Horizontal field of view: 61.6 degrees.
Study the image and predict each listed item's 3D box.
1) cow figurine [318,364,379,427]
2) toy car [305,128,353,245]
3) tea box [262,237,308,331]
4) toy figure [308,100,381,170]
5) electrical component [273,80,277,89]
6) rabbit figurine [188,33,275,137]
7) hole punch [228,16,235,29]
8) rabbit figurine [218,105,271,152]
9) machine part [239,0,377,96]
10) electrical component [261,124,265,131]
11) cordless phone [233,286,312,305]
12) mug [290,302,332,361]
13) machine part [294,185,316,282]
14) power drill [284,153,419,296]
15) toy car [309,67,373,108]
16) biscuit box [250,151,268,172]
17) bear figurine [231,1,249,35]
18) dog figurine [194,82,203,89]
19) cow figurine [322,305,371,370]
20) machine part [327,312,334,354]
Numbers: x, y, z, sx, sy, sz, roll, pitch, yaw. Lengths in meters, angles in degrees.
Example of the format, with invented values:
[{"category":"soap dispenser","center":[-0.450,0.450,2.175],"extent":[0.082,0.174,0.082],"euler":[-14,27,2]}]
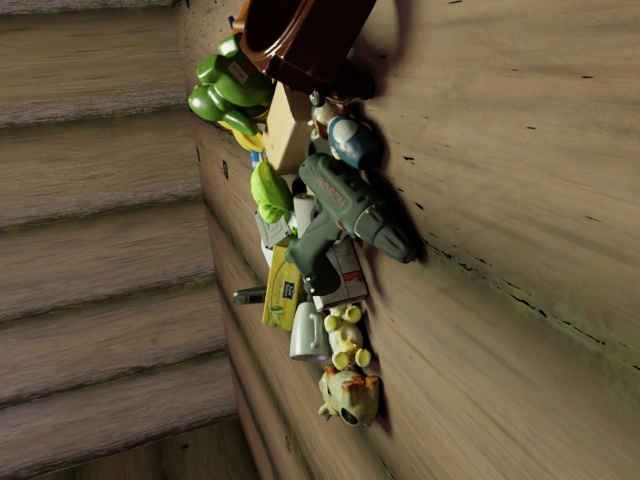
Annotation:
[{"category":"cow figurine","center":[0.051,0.298,1.024],"extent":[0.195,0.085,0.127],"euler":[-173,78,-71]},{"category":"toy car","center":[0.021,-0.090,0.893],"extent":[0.074,0.056,0.201],"euler":[17,119,43]},{"category":"tea box","center":[-0.063,0.088,1.103],"extent":[0.098,0.068,0.169],"euler":[-31,-47,-72]},{"category":"toy figure","center":[0.031,-0.166,0.800],"extent":[0.155,0.064,0.057],"euler":[52,156,31]},{"category":"electrical component","center":[-0.047,-0.269,0.982],"extent":[0.119,0.075,0.048],"euler":[125,132,-71]},{"category":"rabbit figurine","center":[-0.165,-0.272,0.991],"extent":[0.170,0.159,0.121],"euler":[-19,44,45]},{"category":"hole punch","center":[-0.138,-0.421,1.147],"extent":[0.142,0.092,0.115],"euler":[-125,26,-45]},{"category":"rabbit figurine","center":[-0.139,-0.263,1.107],"extent":[0.122,0.173,0.162],"euler":[-153,58,-63]},{"category":"machine part","center":[-0.021,-0.313,0.711],"extent":[0.201,0.087,0.201],"euler":[-60,37,22]},{"category":"electrical component","center":[-0.128,-0.284,1.306],"extent":[0.063,0.021,0.093],"euler":[-130,32,-57]},{"category":"cordless phone","center":[-0.104,0.094,1.202],"extent":[0.146,0.184,0.089],"euler":[105,153,-55]},{"category":"mug","center":[-0.017,0.172,1.035],"extent":[0.109,0.081,0.107],"euler":[108,162,-65]},{"category":"machine part","center":[-0.002,-0.003,1.000],"extent":[0.079,0.079,0.243],"euler":[-146,47,-66]},{"category":"power drill","center":[0.029,-0.002,0.811],"extent":[0.232,0.086,0.207],"euler":[53,143,24]},{"category":"toy car","center":[0.006,-0.243,0.805],"extent":[0.202,0.089,0.053],"euler":[-123,28,-46]},{"category":"biscuit box","center":[-0.112,-0.188,1.248],"extent":[0.203,0.063,0.059],"euler":[-163,64,-70]},{"category":"bear figurine","center":[-0.078,-0.381,0.977],"extent":[0.196,0.120,0.132],"euler":[-8,49,48]},{"category":"dog figurine","center":[-0.206,-0.365,1.266],"extent":[0.191,0.172,0.121],"euler":[-137,28,-73]},{"category":"cow figurine","center":[0.041,0.150,0.982],"extent":[0.098,0.068,0.167],"euler":[95,162,-81]},{"category":"machine part","center":[0.028,0.162,1.079],"extent":[0.084,0.039,0.139],"euler":[115,143,-49]}]
